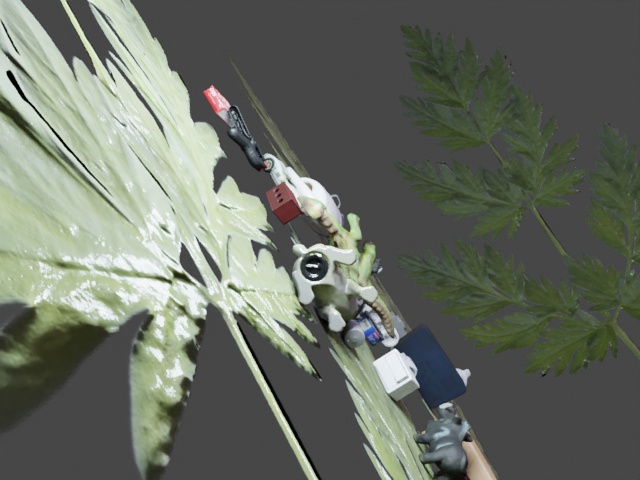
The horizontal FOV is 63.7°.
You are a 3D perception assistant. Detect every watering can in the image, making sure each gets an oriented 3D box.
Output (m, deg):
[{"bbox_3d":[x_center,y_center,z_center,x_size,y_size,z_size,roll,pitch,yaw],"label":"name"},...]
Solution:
[{"bbox_3d":[0.004,-0.073,1.458,0.104,0.354,0.220,-38,-36,2],"label":"watering can"}]

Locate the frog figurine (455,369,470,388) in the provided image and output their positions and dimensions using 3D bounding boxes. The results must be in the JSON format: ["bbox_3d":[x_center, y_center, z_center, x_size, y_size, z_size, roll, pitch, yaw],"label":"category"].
[{"bbox_3d":[0.461,0.500,1.862,0.159,0.124,0.136,-35,-17,6],"label":"frog figurine"}]

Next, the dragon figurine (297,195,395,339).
[{"bbox_3d":[0.070,0.071,1.168,0.121,0.411,0.244,-30,-1,14],"label":"dragon figurine"}]
